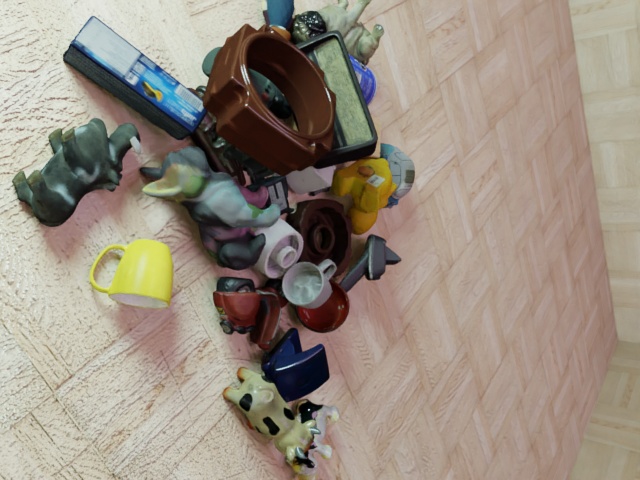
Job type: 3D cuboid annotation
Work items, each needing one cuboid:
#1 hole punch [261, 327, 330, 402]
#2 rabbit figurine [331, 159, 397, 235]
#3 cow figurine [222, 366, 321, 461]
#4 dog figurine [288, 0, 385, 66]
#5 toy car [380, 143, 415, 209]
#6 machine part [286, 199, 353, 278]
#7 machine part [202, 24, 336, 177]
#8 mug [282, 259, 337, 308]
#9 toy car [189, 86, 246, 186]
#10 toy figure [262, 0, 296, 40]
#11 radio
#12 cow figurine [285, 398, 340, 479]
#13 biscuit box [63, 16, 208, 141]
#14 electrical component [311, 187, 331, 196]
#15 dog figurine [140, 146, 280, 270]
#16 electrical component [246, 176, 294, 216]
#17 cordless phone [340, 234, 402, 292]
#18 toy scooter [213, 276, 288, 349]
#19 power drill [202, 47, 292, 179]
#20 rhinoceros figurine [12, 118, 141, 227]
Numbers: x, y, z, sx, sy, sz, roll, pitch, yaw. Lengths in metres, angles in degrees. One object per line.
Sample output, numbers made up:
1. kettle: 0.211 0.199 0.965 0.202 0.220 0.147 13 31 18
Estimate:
1. hole punch: -0.045 0.253 1.051 0.116 0.092 0.142 -45 144 -35
2. rabbit figurine: 0.098 -0.094 1.204 0.162 0.122 0.173 -51 154 -44
3. cow figurine: -0.082 0.330 1.001 0.085 0.127 0.194 -47 122 -32
4. dog figurine: 0.027 -0.416 1.134 0.190 0.121 0.172 -40 117 -24
5. toy car: 0.174 -0.156 1.289 0.109 0.103 0.161 -2 91 -47
6. machine part: -0.002 -0.003 1.131 0.179 0.056 0.179 -1 91 -47
7. machine part: -0.070 -0.219 0.838 0.201 0.087 0.201 32 47 -33
8. mug: -0.012 0.083 1.041 0.109 0.081 0.107 -50 158 -4
9. toy car: -0.183 -0.168 0.929 0.089 0.053 0.202 -53 126 -37
10. toy figure: -0.081 -0.409 1.028 0.058 0.064 0.154 -12 109 -85
11. radio: 0.010 -0.252 0.987 0.073 0.131 0.229 73 -1 -80
12. cow figurine: -0.025 0.418 1.110 0.098 0.068 0.167 29 67 -39
13. biscuit box: -0.266 -0.230 0.793 0.202 0.063 0.059 36 64 -28
14. electrical component: 0.007 -0.135 1.161 0.094 0.021 0.063 -37 118 -42
15. dog figurine: -0.191 -0.051 0.881 0.219 0.109 0.191 15 118 -28
16. electrical component: -0.100 -0.098 1.026 0.075 0.048 0.119 -27 112 -45
17. cordless phone: 0.087 0.076 1.221 0.184 0.146 0.089 -45 88 -3
18. toy scooter: -0.125 0.136 0.988 0.183 0.075 0.135 10 86 -53
19. power drill: -0.109 -0.215 0.942 0.231 0.086 0.207 34 47 -52
20. rhinoceros figurine: -0.329 -0.103 0.751 0.112 0.073 0.190 54 54 -33
